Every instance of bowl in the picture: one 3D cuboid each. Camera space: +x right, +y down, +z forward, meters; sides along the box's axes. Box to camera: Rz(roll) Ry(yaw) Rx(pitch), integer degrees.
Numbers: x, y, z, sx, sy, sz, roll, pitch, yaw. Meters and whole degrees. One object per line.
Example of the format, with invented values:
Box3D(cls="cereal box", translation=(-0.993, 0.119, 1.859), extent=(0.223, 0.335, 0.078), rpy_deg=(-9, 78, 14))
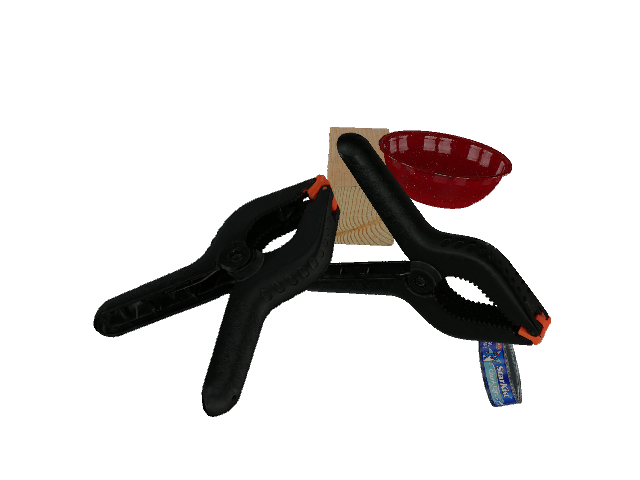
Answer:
Box3D(cls="bowl", translation=(0.144, -0.081, 1.277), extent=(0.162, 0.055, 0.162), rpy_deg=(8, 24, -4))

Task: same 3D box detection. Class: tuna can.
Box3D(cls="tuna can", translation=(0.214, 0.154, 1.271), extent=(0.034, 0.086, 0.086), rpy_deg=(-12, -3, 16))

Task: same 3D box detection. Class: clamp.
Box3D(cls="clamp", translation=(0.081, 0.013, 0.821), extent=(0.210, 0.165, 0.036), rpy_deg=(24, 45, 15))
Box3D(cls="clamp", translation=(-0.044, 0.029, 0.652), extent=(0.120, 0.171, 0.039), rpy_deg=(41, -16, 34))

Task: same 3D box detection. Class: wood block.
Box3D(cls="wood block", translation=(0.057, -0.081, 1.514), extent=(0.091, 0.090, 0.206), rpy_deg=(2, 28, -2))
